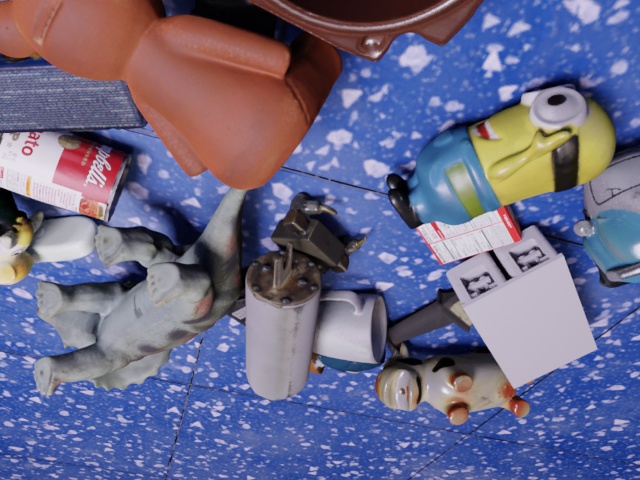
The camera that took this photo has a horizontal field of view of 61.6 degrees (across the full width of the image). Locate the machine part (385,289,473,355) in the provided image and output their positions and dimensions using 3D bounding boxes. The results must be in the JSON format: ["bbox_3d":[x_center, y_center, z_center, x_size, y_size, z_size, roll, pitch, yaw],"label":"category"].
[{"bbox_3d":[0.142,0.100,0.669,0.139,0.039,0.084,-33,135,31],"label":"machine part"}]

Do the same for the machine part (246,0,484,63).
[{"bbox_3d":[0.026,-0.215,0.288,0.201,0.087,0.201,21,135,-20],"label":"machine part"}]

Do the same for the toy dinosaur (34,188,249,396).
[{"bbox_3d":[-0.164,0.062,0.571,0.405,0.131,0.192,-27,165,25],"label":"toy dinosaur"}]

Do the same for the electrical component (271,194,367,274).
[{"bbox_3d":[-0.003,-0.002,0.563,0.102,0.045,0.078,40,156,-30],"label":"electrical component"}]

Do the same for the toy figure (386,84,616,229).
[{"bbox_3d":[0.148,-0.064,0.453,0.180,0.082,0.089,-27,141,24],"label":"toy figure"}]

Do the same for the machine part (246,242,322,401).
[{"bbox_3d":[-0.042,0.096,0.580,0.079,0.079,0.243,5,133,-1],"label":"machine part"}]

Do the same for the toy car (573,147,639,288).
[{"bbox_3d":[0.275,-0.028,0.458,0.109,0.161,0.103,-24,89,27],"label":"toy car"}]

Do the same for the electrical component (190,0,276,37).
[{"bbox_3d":[-0.066,-0.161,0.403,0.063,0.021,0.094,9,139,-5],"label":"electrical component"}]

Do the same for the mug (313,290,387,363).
[{"bbox_3d":[0.018,0.100,0.647,0.107,0.081,0.109,-3,143,21],"label":"mug"}]

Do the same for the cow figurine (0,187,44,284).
[{"bbox_3d":[-0.325,-0.038,0.511,0.098,0.068,0.167,-31,114,16],"label":"cow figurine"}]

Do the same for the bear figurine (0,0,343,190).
[{"bbox_3d":[-0.096,-0.122,0.358,0.196,0.132,0.120,35,123,-12],"label":"bear figurine"}]

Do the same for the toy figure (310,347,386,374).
[{"bbox_3d":[0.010,0.153,0.723,0.155,0.064,0.057,-9,174,21],"label":"toy figure"}]

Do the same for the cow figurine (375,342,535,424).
[{"bbox_3d":[0.166,0.183,0.711,0.195,0.127,0.085,-2,99,-17],"label":"cow figurine"}]

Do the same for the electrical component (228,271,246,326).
[{"bbox_3d":[-0.087,0.075,0.652,0.119,0.048,0.074,-25,130,27],"label":"electrical component"}]

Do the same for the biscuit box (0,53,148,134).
[{"bbox_3d":[-0.233,-0.125,0.429,0.203,0.059,0.062,0,137,5],"label":"biscuit box"}]
